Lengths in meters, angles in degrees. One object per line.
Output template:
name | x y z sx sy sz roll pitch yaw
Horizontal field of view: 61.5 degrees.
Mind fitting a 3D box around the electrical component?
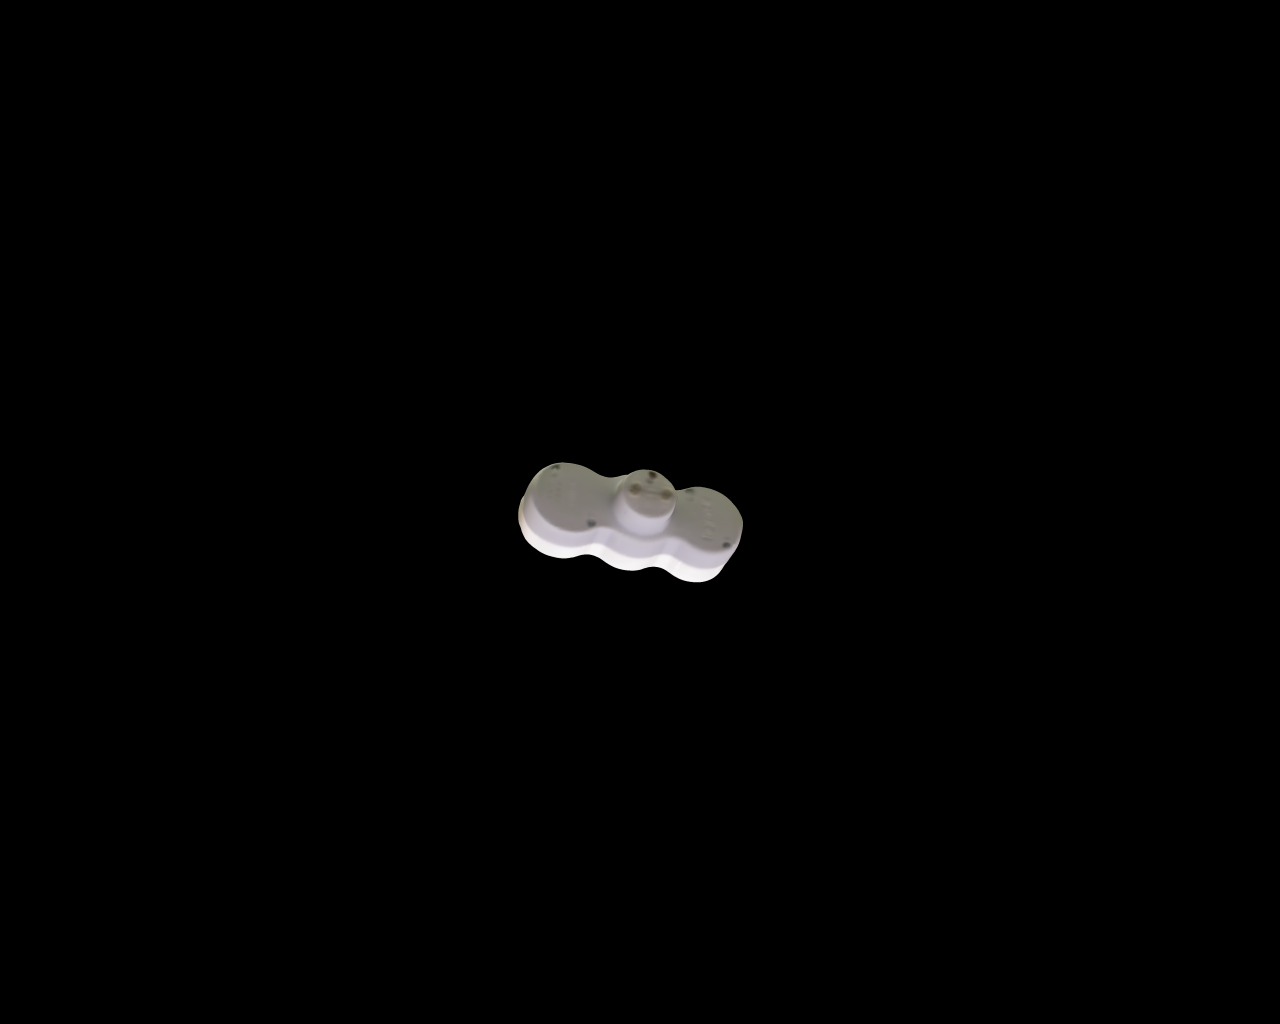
electrical component | 0.001 -0.003 0.650 0.138 0.052 0.073 11 -35 -16
